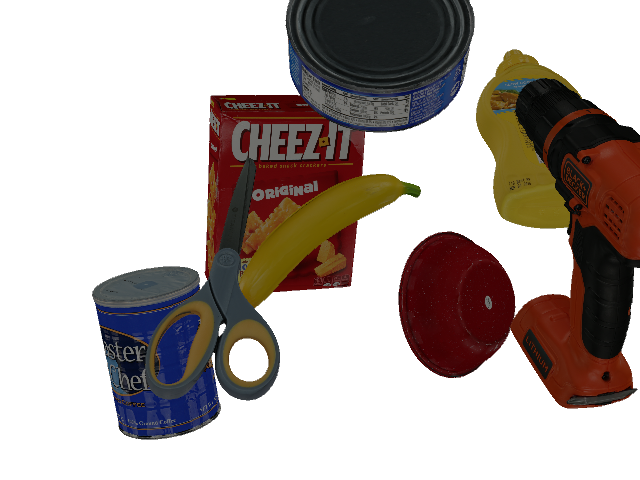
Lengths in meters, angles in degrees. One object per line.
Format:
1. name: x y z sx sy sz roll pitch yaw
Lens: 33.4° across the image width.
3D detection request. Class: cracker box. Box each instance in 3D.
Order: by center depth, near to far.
1. cracker box: -0.041 -0.049 1.181 0.164 0.214 0.072 -2 24 -16

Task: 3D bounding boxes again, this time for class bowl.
1. bowl: 0.161 0.068 1.156 0.161 0.162 0.055 0 -5 -40

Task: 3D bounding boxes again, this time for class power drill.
1. power drill: 0.171 0.003 0.715 0.057 0.188 0.184 -8 35 -10

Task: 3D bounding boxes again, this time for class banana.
1. banana: -0.002 -0.005 0.946 0.198 0.069 0.037 -32 42 4

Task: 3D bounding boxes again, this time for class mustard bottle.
1. mustard bottle: 0.187 -0.099 0.930 0.096 0.191 0.058 -2 -40 -5

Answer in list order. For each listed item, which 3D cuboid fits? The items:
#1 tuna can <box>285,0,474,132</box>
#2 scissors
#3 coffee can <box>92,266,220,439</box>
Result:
1. tuna can: 0.027 -0.092 0.497 0.086 0.086 0.034 0 -32 1
2. scissors: -0.050 0.029 0.734 0.096 0.201 0.016 21 -34 11
3. coffee can: -0.158 0.107 1.035 0.103 0.140 0.103 -7 15 2
